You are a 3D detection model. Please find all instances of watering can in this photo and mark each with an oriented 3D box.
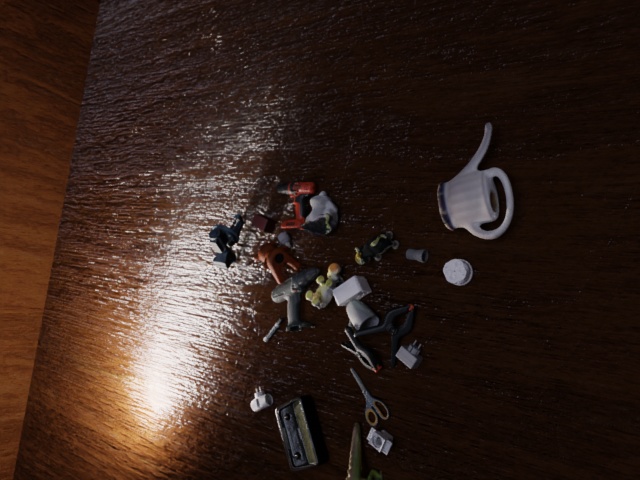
[{"bbox_3d":[0.460,-0.165,1.555,0.222,0.103,0.352,-16,72,34],"label":"watering can"}]

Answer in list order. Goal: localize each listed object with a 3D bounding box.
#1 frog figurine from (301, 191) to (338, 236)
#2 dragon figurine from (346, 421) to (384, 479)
[{"bbox_3d":[0.006,-0.096,1.900,0.135,0.122,0.163,-43,23,32],"label":"frog figurine"},{"bbox_3d":[0.084,0.785,1.556,0.121,0.242,0.416,-26,68,36],"label":"dragon figurine"}]
